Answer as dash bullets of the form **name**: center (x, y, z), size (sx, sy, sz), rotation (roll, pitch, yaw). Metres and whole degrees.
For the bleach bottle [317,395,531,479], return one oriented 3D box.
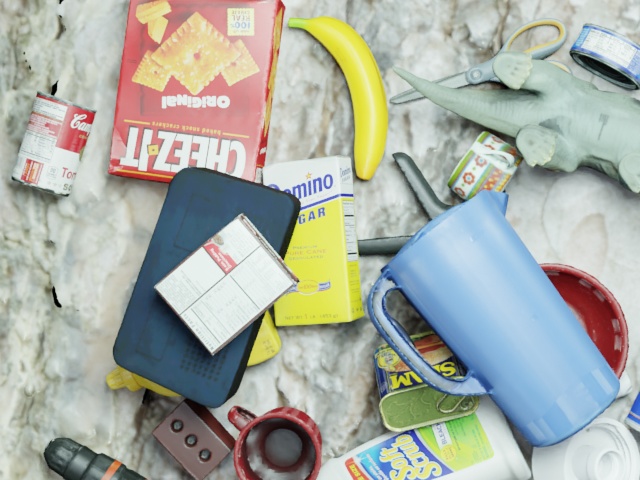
- **bleach bottle**: center (0.088, 0.253, 1.133), size (0.251, 0.068, 0.102), rotation (-25, 53, 6)

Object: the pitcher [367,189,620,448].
- **pitcher**: center (0.172, 0.086, 1.049), size (0.149, 0.144, 0.243), rotation (-40, 85, 32)

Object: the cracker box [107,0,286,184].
- **cracker box**: center (-0.133, -0.164, 1.159), size (0.164, 0.072, 0.214), rotation (8, 92, 5)

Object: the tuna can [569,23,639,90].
- **tuna can**: center (0.304, -0.190, 1.110), size (0.086, 0.086, 0.034), rotation (29, 95, 4)

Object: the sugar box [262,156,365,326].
- **sugar box**: center (-0.008, 0.001, 1.150), size (0.093, 0.048, 0.176), rotation (-6, 92, 24)

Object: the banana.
- **banana**: center (0.036, -0.166, 1.163), size (0.070, 0.037, 0.198), rotation (-25, 87, 21)

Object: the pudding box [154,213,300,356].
- **pudding box**: center (-0.090, 0.043, 1.038), size (0.113, 0.039, 0.090), rotation (-40, 90, 6)

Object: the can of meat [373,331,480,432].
- **can of meat**: center (0.109, 0.145, 1.124), size (0.102, 0.084, 0.057), rotation (-15, 126, 5)

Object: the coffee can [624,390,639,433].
- **coffee can**: center (0.389, 0.147, 1.095), size (0.103, 0.103, 0.140), rotation (24, 92, 5)

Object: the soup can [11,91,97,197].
- **soup can**: center (-0.294, -0.106, 1.176), size (0.068, 0.068, 0.102), rotation (18, 92, 5)

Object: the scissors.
- **scissors**: center (0.185, -0.166, 1.156), size (0.202, 0.016, 0.096), rotation (-32, 87, 5)

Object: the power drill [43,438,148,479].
- **power drill**: center (-0.258, 0.333, 1.179), size (0.184, 0.057, 0.188), rotation (30, 93, 4)

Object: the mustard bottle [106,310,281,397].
- **mustard bottle**: center (-0.146, 0.117, 1.167), size (0.191, 0.058, 0.096), rotation (-25, 92, 5)

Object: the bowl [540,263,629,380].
- **bowl**: center (0.241, 0.105, 1.130), size (0.162, 0.055, 0.162), rotation (0, 89, 8)

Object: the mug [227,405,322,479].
- **mug**: center (-0.051, 0.218, 1.147), size (0.117, 0.081, 0.093), rotation (35, 93, 4)

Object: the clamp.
- **clamp**: center (0.118, -0.002, 1.154), size (0.171, 0.039, 0.120), rotation (37, 104, 7)

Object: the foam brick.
- **foam brick**: center (-0.137, 0.216, 1.171), size (0.078, 0.051, 0.053), rotation (45, 93, 4)
